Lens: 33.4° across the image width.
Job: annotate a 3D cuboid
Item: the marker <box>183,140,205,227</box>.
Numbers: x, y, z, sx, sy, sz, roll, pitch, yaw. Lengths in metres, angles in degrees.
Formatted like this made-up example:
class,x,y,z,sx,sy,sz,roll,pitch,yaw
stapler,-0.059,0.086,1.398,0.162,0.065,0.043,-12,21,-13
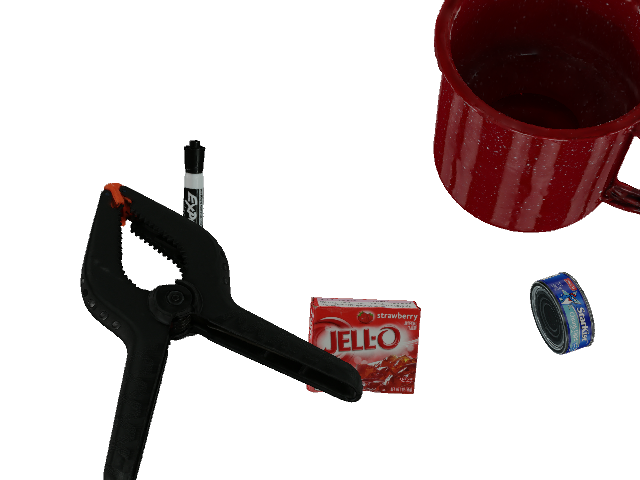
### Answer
class,x,y,z,sx,sy,sz,roll,pitch,yaw
marker,-0.115,-0.030,0.963,0.020,0.121,0.020,3,15,-1

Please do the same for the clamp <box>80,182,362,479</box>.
class,x,y,z,sx,sy,sz,roll,pitch,yaw
clamp,-0.079,0.046,0.666,0.164,0.210,0.036,-14,-32,-20

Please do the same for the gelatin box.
class,x,y,z,sx,sy,sz,roll,pitch,yaw
gelatin box,0.034,0.086,0.869,0.089,0.073,0.030,2,12,-6

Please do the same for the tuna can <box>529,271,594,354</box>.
class,x,y,z,sx,sy,sz,roll,pitch,yaw
tuna can,0.261,0.079,1.159,0.033,0.086,0.086,-17,3,-10

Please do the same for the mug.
class,x,y,z,sx,sy,sz,roll,pitch,yaw
mug,0.100,-0.050,0.440,0.117,0.093,0.081,32,-25,18
